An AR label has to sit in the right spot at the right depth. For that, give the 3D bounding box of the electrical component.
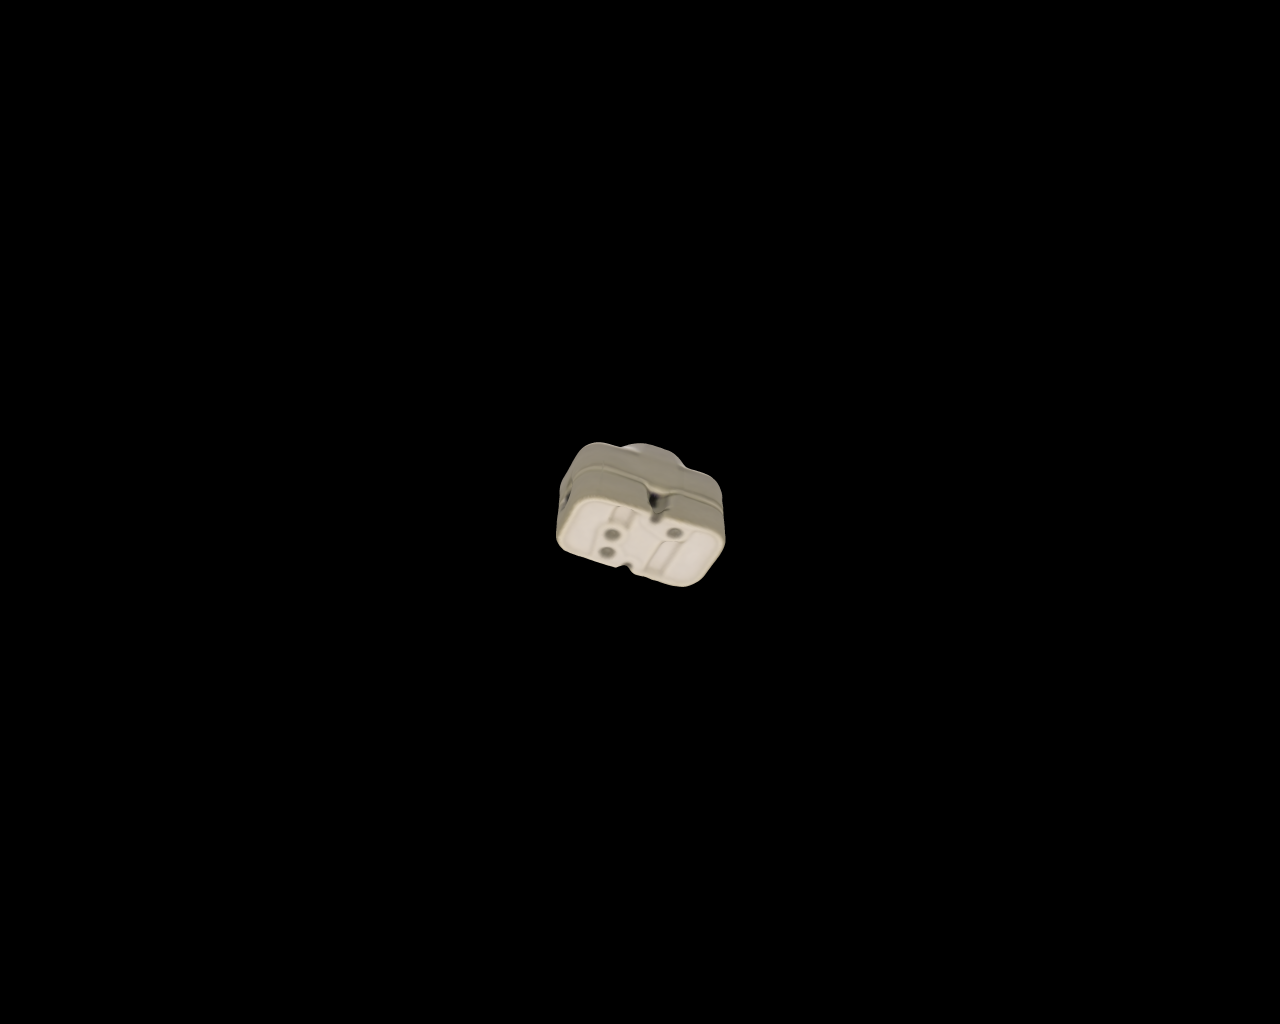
[{"bbox_3d":[0.001,-0.003,0.650,0.095,0.059,0.053,17,-48,-16],"label":"electrical component"}]
